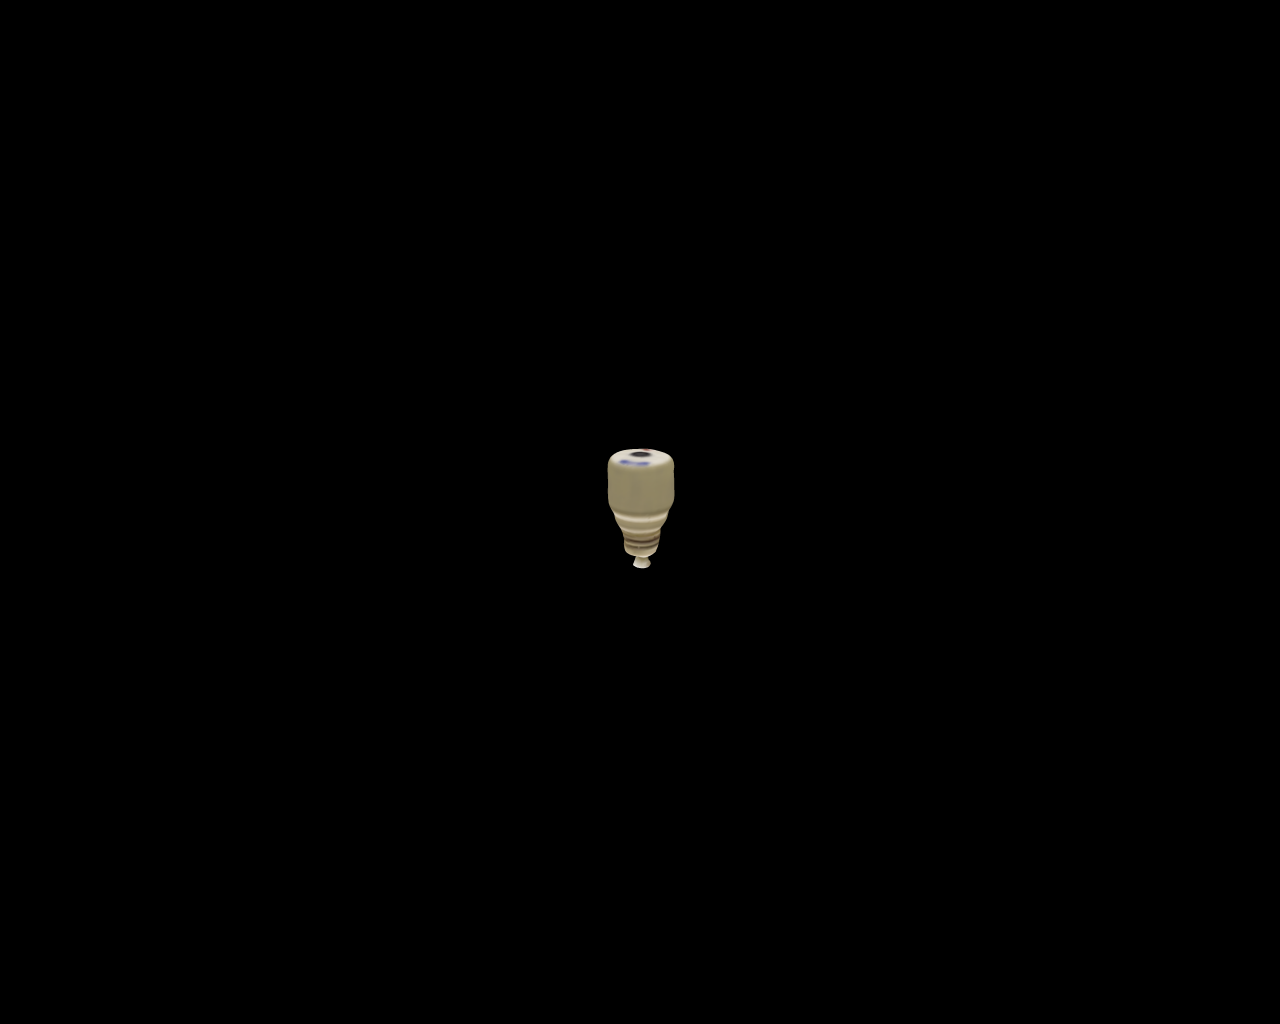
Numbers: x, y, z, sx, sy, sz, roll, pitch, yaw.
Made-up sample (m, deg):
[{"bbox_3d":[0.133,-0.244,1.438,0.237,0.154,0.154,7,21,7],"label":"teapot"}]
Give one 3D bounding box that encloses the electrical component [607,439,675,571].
[{"bbox_3d":[0.001,-0.003,0.650,0.040,0.078,0.040,0,19,0],"label":"electrical component"}]
